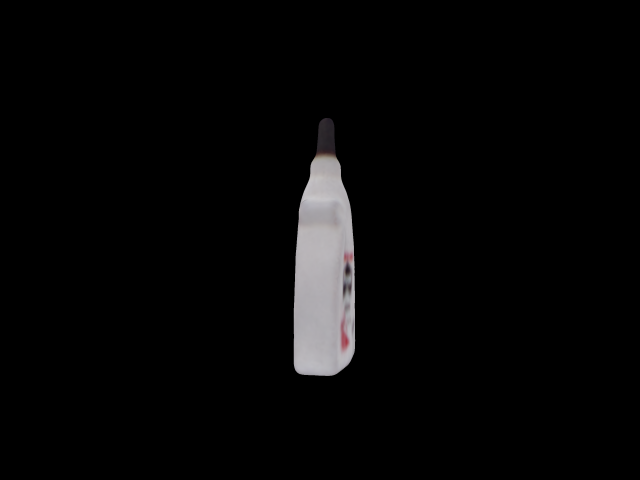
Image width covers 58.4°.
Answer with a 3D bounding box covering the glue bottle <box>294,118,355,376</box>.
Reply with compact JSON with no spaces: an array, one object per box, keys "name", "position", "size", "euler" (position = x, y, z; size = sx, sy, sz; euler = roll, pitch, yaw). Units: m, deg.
[{"name":"glue bottle","position":[0.004,0.001,0.400],"size":[0.037,0.173,0.078],"euler":[0,0,9]}]
